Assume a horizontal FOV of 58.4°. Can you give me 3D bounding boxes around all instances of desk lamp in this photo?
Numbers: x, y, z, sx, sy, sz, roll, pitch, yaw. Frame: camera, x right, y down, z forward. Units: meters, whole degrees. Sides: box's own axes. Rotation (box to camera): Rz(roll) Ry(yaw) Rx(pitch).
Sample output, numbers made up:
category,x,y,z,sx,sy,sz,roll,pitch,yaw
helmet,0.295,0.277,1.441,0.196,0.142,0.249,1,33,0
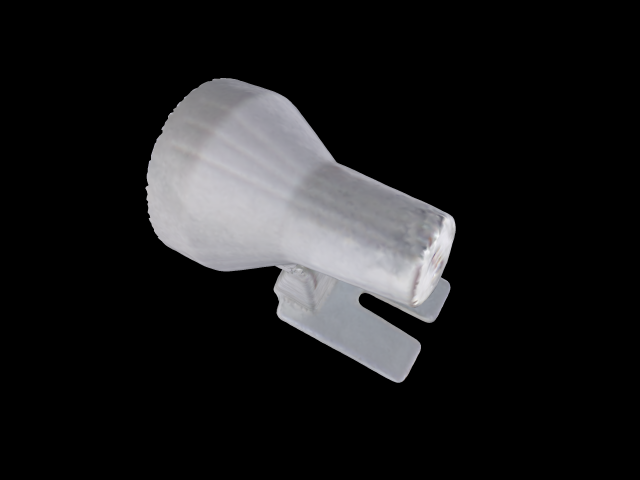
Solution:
category,x,y,z,sx,sy,sz,roll,pitch,yaw
desk lamp,0.004,0.001,0.400,0.203,0.213,0.118,27,76,8
